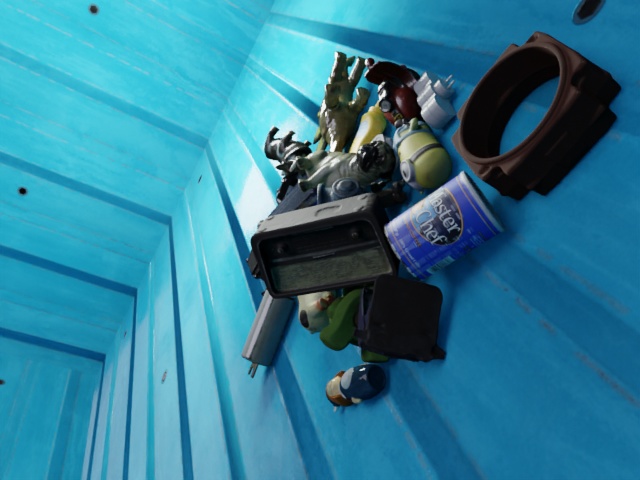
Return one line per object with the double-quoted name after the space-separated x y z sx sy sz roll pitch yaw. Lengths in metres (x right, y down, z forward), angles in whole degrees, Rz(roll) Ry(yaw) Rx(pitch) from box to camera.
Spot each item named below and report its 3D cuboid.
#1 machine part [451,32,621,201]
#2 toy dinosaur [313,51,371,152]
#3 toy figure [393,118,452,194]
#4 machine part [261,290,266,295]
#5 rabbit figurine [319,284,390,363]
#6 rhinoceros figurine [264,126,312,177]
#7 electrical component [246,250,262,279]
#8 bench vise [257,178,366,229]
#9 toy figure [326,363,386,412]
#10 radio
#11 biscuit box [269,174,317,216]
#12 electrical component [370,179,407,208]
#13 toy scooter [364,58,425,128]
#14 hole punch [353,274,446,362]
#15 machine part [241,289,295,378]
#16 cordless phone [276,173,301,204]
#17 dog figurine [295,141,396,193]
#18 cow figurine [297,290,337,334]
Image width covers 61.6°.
0.291 -0.176 0.759 0.201 0.087 0.202 -54 27 27 "machine part"
0.045 -0.291 1.290 0.198 0.105 0.471 111 173 -51 "toy dinosaur"
0.181 -0.163 0.973 0.089 0.082 0.180 -42 31 31 "toy figure"
-0.120 0.108 1.397 0.084 0.039 0.139 -35 42 57 "machine part"
0.055 0.126 0.946 0.170 0.121 0.159 155 127 -75 "rabbit figurine"
-0.080 -0.217 1.358 0.191 0.073 0.112 35 95 44 "rhinoceros figurine"
-0.148 0.034 1.490 0.134 0.058 0.115 -63 27 11 "electrical component"
0.007 -0.021 1.006 0.223 0.241 0.129 72 -166 -59 "bench vise"
0.052 0.250 0.919 0.064 0.058 0.154 -37 -1 -41 "toy figure"
0.008 0.012 0.890 0.230 0.131 0.073 -12 25 18 "radio"
-0.055 -0.083 1.351 0.202 0.059 0.063 -43 53 41 "biscuit box"
0.124 -0.090 1.042 0.102 0.078 0.045 -159 53 -70 "electrical component"
0.148 -0.305 1.090 0.075 0.135 0.184 -39 38 43 "toy scooter"
0.115 0.122 0.818 0.092 0.142 0.116 134 150 -70 "hole punch"
-0.122 0.206 1.273 0.079 0.079 0.243 11 81 65 "machine part"
-0.073 -0.153 1.495 0.146 0.089 0.184 -67 14 2 "cordless phone"
0.061 -0.153 1.087 0.191 0.121 0.172 -28 44 18 "dog figurine"
-0.016 0.112 1.138 0.127 0.085 0.195 -46 34 29 "cow figurine"
